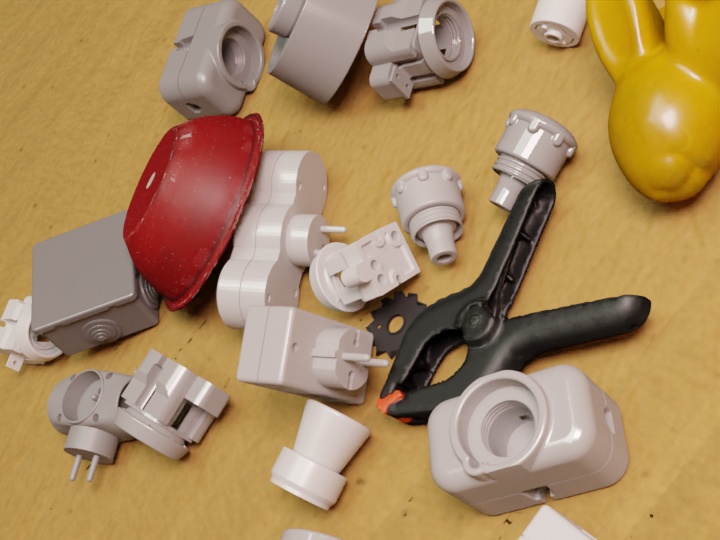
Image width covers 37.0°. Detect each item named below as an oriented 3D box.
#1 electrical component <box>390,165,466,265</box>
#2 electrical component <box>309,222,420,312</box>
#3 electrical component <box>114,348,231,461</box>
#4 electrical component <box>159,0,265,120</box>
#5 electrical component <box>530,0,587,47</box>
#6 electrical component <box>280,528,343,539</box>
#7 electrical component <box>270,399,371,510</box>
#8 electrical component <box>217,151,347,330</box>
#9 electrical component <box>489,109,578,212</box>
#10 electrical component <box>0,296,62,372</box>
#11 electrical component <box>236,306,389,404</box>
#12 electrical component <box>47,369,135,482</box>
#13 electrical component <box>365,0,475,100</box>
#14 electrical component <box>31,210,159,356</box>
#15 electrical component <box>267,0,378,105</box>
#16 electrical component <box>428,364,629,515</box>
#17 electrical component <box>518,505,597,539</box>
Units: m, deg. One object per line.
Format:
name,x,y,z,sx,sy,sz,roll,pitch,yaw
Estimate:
electrical component,0.048,-0.033,0.697,0.048,0.048,0.062,-26,57,23
electrical component,0.000,0.000,0.705,0.055,0.066,0.048,-23,95,44
electrical component,-0.134,0.095,0.750,0.078,0.058,0.057,21,75,43
electrical component,-0.121,-0.178,0.911,0.059,0.054,0.095,-2,63,37
electrical component,0.139,-0.184,0.722,0.044,0.044,0.065,10,75,41
electrical component,-0.027,0.179,0.617,0.055,0.055,0.047,-4,58,36
electrical component,-0.025,0.113,0.661,0.045,0.045,0.055,18,76,43
electrical component,-0.045,-0.021,0.756,0.074,0.052,0.138,3,65,23
electrical component,0.103,-0.066,0.675,0.048,0.048,0.062,30,91,45
electrical component,-0.271,0.052,0.892,0.055,0.048,0.066,-3,62,45
electrical component,-0.018,0.054,0.661,0.076,0.083,0.047,0,76,38
electrical component,-0.194,0.117,0.791,0.077,0.044,0.079,-6,60,35
electrical component,0.045,-0.163,0.771,0.057,0.058,0.078,-3,61,40
electrical component,-0.209,0.012,0.852,0.100,0.048,0.099,-19,52,9
electrical component,-0.034,-0.186,0.809,0.108,0.060,0.108,-59,17,30
electrical component,0.087,0.091,0.578,0.095,0.059,0.053,-22,52,26
electrical component,0.100,0.169,0.527,0.076,0.047,0.066,-53,45,-2
